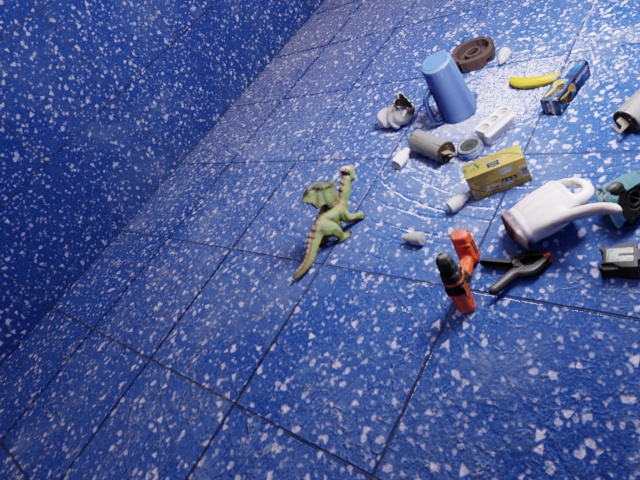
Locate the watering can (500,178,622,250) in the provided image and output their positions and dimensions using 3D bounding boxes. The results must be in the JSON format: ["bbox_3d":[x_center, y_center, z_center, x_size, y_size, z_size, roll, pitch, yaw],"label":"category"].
[{"bbox_3d":[0.555,-0.064,1.227,0.223,0.103,0.352,-37,9,15],"label":"watering can"}]

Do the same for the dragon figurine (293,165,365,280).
[{"bbox_3d":[0.005,-0.084,1.672,0.123,0.238,0.416,17,59,44],"label":"dragon figurine"}]

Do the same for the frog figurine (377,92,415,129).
[{"bbox_3d":[0.292,-0.484,2.018,0.156,0.122,0.141,125,155,-47],"label":"frog figurine"}]
